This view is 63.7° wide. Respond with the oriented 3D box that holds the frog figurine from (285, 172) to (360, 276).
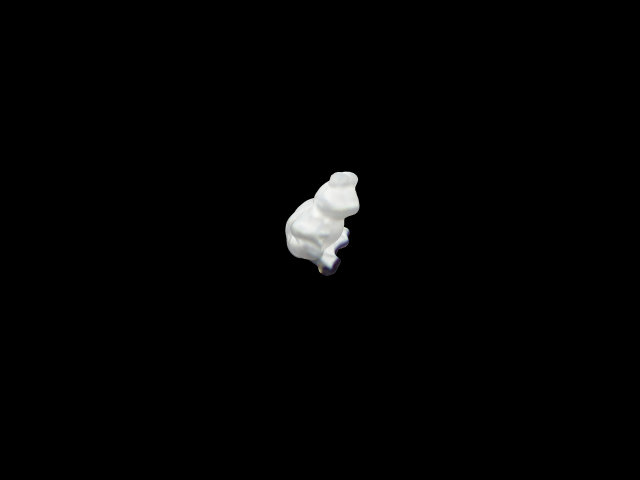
[{"bbox_3d":[0.003,-0.043,0.850,0.124,0.155,0.140,26,47,28],"label":"frog figurine"}]
